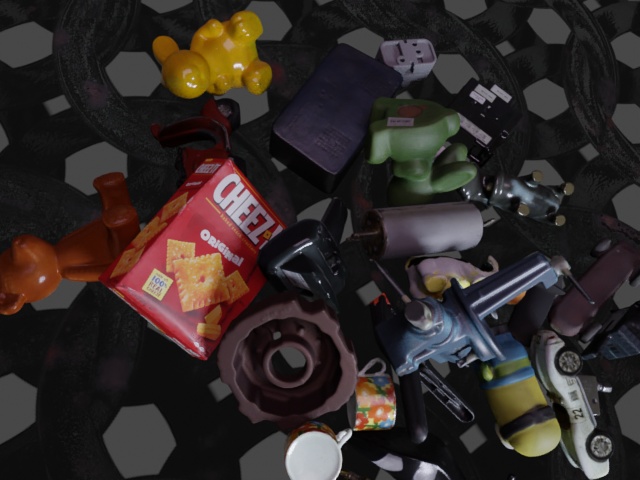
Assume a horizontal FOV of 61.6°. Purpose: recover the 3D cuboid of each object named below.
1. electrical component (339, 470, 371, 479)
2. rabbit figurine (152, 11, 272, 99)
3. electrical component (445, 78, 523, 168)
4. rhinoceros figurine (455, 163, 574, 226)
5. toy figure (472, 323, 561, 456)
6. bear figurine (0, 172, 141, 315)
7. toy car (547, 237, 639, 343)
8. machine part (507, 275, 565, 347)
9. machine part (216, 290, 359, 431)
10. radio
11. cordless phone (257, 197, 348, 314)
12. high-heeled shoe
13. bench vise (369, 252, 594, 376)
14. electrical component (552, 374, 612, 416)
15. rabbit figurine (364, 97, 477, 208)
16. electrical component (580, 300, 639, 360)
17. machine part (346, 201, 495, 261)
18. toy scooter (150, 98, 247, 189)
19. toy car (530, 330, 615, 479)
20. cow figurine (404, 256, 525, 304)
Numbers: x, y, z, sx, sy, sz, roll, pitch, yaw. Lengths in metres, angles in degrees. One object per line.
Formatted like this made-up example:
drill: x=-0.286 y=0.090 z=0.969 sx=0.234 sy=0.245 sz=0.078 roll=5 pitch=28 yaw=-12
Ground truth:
electrical component: x=0.041 y=0.344 z=0.682 sx=0.078 sy=0.045 sz=0.102 roll=41 pitch=68 yaw=-25
rabbit figurine: x=-0.178 y=-0.269 z=0.807 sx=0.163 sy=0.121 sz=0.173 roll=13 pitch=40 yaw=22
electrical component: x=0.274 y=-0.207 z=0.917 sx=0.115 sy=0.058 sz=0.134 roll=41 pitch=68 yaw=4
rhinoceros figurine: x=0.304 y=-0.076 z=0.849 sx=0.190 sy=0.112 sz=0.073 roll=12 pitch=96 yaw=-19
toy figure: x=0.265 y=0.205 z=0.745 sx=0.082 sy=0.089 sz=0.180 roll=-16 pitch=76 yaw=2
bear figurine: x=-0.334 y=0.006 z=0.698 sx=0.196 sy=0.131 sz=0.120 roll=-13 pitch=43 yaw=-18
toy car: x=0.431 y=0.076 z=0.843 sx=0.202 sy=0.053 sz=0.089 roll=-39 pitch=63 yaw=-20
machine part: x=0.317 y=0.093 z=0.811 sx=0.039 sy=0.084 sz=0.139 roll=37 pitch=72 yaw=-37
machine part: x=-0.041 y=0.152 z=0.688 sx=0.179 sy=0.056 sz=0.179 roll=0 pitch=103 yaw=-2
radio: x=0.024 y=-0.200 z=0.863 sx=0.131 sy=0.073 sz=0.229 roll=32 pitch=66 yaw=3
cordless phone: x=-0.002 y=-0.003 z=0.750 sx=0.089 sy=0.146 sz=0.184 roll=5 pitch=57 yaw=26
high-heeled shoe: x=0.143 y=0.340 z=0.702 sx=0.249 sy=0.086 sz=0.145 roll=14 pitch=98 yaw=13
bench vise: x=0.193 y=0.081 z=0.664 sx=0.241 sy=0.223 sz=0.129 roll=-33 pitch=47 yaw=12
electrical component: x=0.387 y=0.231 z=0.793 sx=0.094 sy=0.021 sz=0.063 roll=5 pitch=69 yaw=-7
rabbit figurine: x=0.147 y=-0.120 z=0.809 sx=0.159 sy=0.170 sz=0.121 roll=-3 pitch=40 yaw=4
electrical component: x=0.448 y=0.148 z=0.807 sx=0.119 sy=0.074 sz=0.048 roll=-40 pitch=81 yaw=-25
machine part: x=0.152 y=-0.015 z=0.799 sx=0.243 sy=0.079 sz=0.079 roll=-7 pitch=71 yaw=-22
toy scooter: x=-0.180 y=-0.131 z=0.799 sx=0.135 sy=0.075 sz=0.184 roll=-5 pitch=68 yaw=-13
toy car: x=0.341 y=0.221 z=0.739 sx=0.056 sy=0.073 sz=0.201 roll=-19 pitch=85 yaw=0
cow figurine: x=0.214 y=0.060 z=0.800 sx=0.167 sy=0.068 sz=0.098 roll=2 pitch=28 yaw=-11
